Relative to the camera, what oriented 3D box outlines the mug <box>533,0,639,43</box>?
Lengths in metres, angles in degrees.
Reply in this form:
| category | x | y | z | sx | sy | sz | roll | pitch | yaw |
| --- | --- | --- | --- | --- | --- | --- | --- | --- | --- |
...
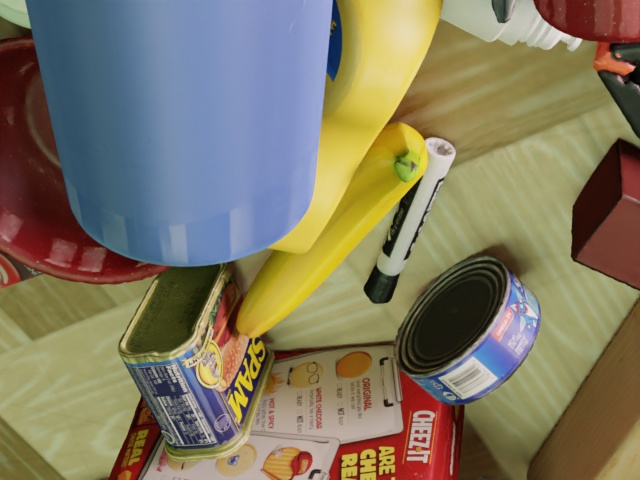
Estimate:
| category | x | y | z | sx | sy | sz | roll | pitch | yaw |
| --- | --- | --- | --- | --- | --- | --- | --- | --- | --- |
| mug | 0.141 | -0.140 | 0.451 | 0.117 | 0.093 | 0.081 | -11 | 131 | 3 |

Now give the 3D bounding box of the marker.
| category | x | y | z | sx | sy | sz | roll | pitch | yaw |
| --- | --- | --- | --- | --- | --- | --- | --- | --- | --- |
| marker | 0.050 | -0.007 | 0.620 | 0.020 | 0.020 | 0.121 | 19 | 130 | -1 |

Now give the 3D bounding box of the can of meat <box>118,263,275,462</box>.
| category | x | y | z | sx | sy | sz | roll | pitch | yaw |
| --- | --- | --- | --- | --- | --- | --- | --- | --- | --- |
| can of meat | -0.075 | 0.070 | 0.662 | 0.057 | 0.102 | 0.084 | -8 | 123 | 20 |

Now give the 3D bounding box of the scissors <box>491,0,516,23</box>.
| category | x | y | z | sx | sy | sz | roll | pitch | yaw |
| --- | --- | --- | --- | --- | --- | --- | --- | --- | --- |
| scissors | 0.069 | -0.193 | 0.405 | 0.096 | 0.016 | 0.202 | 25 | 97 | 14 |

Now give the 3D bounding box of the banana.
| category | x | y | z | sx | sy | sz | roll | pitch | yaw |
| --- | --- | --- | --- | --- | --- | --- | --- | --- | --- |
| banana | 0.008 | -0.010 | 0.598 | 0.037 | 0.069 | 0.198 | 45 | 138 | 3 |

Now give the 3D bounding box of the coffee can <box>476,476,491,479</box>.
| category | x | y | z | sx | sy | sz | roll | pitch | yaw |
| --- | --- | --- | --- | --- | --- | --- | --- | --- | --- |
| coffee can | 0.060 | 0.224 | 0.693 | 0.140 | 0.103 | 0.102 | -22 | 120 | 15 |

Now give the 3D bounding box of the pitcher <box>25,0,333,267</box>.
| category | x | y | z | sx | sy | sz | roll | pitch | yaw |
| --- | --- | --- | --- | --- | --- | --- | --- | --- | --- |
| pitcher | -0.048 | -0.118 | 0.407 | 0.149 | 0.145 | 0.243 | -10 | 129 | -14 |

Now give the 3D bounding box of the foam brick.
| category | x | y | z | sx | sy | sz | roll | pitch | yaw |
| --- | --- | --- | --- | --- | --- | --- | --- | --- | --- |
| foam brick | 0.179 | -0.006 | 0.567 | 0.078 | 0.053 | 0.051 | 25 | 130 | -5 |

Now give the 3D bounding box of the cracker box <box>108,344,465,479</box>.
| category | x | y | z | sx | sy | sz | roll | pitch | yaw |
| --- | --- | --- | --- | --- | --- | --- | --- | --- | --- |
| cracker box | -0.024 | 0.151 | 0.671 | 0.214 | 0.164 | 0.072 | -6 | 129 | 19 |

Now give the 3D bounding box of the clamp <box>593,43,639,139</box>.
| category | x | y | z | sx | sy | sz | roll | pitch | yaw |
| --- | --- | --- | --- | --- | --- | --- | --- | --- | --- |
| clamp | 0.220 | -0.067 | 0.517 | 0.171 | 0.039 | 0.120 | 28 | 128 | -9 |

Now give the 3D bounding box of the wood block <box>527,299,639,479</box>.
| category | x | y | z | sx | sy | sz | roll | pitch | yaw |
| --- | --- | --- | --- | --- | --- | --- | --- | --- | --- |
| wood block | 0.204 | 0.126 | 0.642 | 0.090 | 0.090 | 0.206 | 18 | 130 | -2 |

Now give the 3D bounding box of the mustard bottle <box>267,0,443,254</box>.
| category | x | y | z | sx | sy | sz | roll | pitch | yaw |
| --- | --- | --- | --- | --- | --- | --- | --- | --- | --- |
| mustard bottle | 0.009 | -0.088 | 0.516 | 0.058 | 0.096 | 0.192 | 12 | 133 | -24 |

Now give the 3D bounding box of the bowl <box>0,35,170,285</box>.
| category | x | y | z | sx | sy | sz | roll | pitch | yaw |
| --- | --- | --- | --- | --- | --- | --- | --- | --- | --- |
| bowl | -0.133 | -0.053 | 0.604 | 0.162 | 0.055 | 0.162 | 6 | 128 | 7 |

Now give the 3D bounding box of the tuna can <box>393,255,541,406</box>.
| category | x | y | z | sx | sy | sz | roll | pitch | yaw |
| --- | --- | --- | --- | --- | --- | --- | --- | --- | --- |
| tuna can | 0.085 | 0.052 | 0.616 | 0.033 | 0.086 | 0.086 | 41 | 126 | -21 |

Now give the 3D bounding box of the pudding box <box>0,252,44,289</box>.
| category | x | y | z | sx | sy | sz | roll | pitch | yaw |
| --- | --- | --- | --- | --- | --- | --- | --- | --- | --- |
| pudding box | -0.225 | -0.018 | 0.667 | 0.090 | 0.039 | 0.113 | -18 | 122 | 26 |
